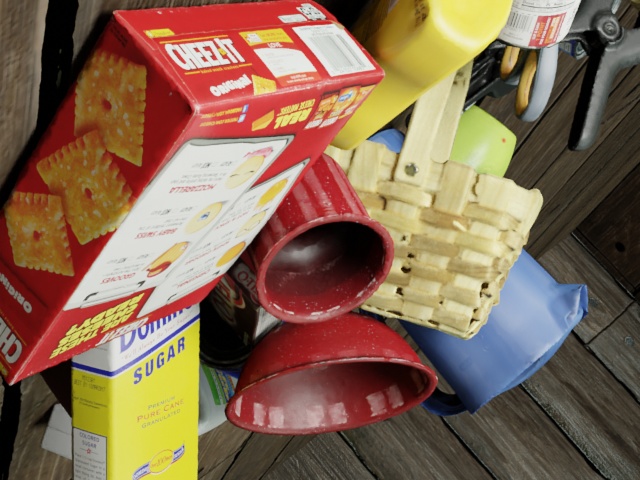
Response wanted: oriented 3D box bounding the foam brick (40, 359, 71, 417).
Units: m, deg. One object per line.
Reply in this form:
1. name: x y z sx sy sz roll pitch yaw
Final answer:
1. foam brick: -0.162 0.089 0.802 0.078 0.051 0.052 -47 167 25

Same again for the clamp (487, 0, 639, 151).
1. clamp: 0.227 -0.153 0.857 0.171 0.120 0.039 -32 -173 -13

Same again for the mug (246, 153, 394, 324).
1. mug: -0.005 0.001 0.706 0.093 0.081 0.117 -30 137 4

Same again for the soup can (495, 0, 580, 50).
1. soup can: 0.137 -0.178 0.663 0.068 0.069 0.102 -33 152 -32

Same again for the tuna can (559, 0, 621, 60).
1. tuna can: 0.232 -0.203 0.929 0.086 0.034 0.086 -48 161 -23

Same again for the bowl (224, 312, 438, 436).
1. bowl: 0.005 0.097 0.810 0.162 0.055 0.162 -7 154 -4

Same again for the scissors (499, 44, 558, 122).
1. scissors: 0.164 -0.158 0.729 0.016 0.096 0.202 6 153 -10

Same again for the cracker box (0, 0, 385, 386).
1. cracker box: -0.085 -0.031 0.581 0.163 0.072 0.214 -22 158 -53

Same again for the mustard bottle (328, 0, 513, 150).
1. mustard bottle: 0.035 -0.107 0.649 0.192 0.058 0.096 -35 -150 51

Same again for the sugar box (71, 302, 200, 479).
1. sugar box: -0.125 0.102 0.732 0.093 0.048 0.176 -17 114 -57

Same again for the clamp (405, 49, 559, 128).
1. clamp: 0.172 -0.172 0.954 0.209 0.036 0.165 -25 157 -51

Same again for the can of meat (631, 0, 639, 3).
1. can of meat: 0.240 -0.218 0.707 0.084 0.057 0.102 -34 165 -12

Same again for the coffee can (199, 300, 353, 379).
1. coffee can: -0.036 0.080 0.920 0.103 0.103 0.140 -43 143 9

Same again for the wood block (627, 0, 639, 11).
1. wood block: 0.349 -0.297 0.935 0.206 0.090 0.090 -42 167 1

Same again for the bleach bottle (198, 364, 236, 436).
1. bleach bottle: -0.119 0.129 1.003 0.068 0.102 0.250 -25 175 3

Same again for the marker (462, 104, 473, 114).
1. marker: 0.101 -0.100 1.024 0.121 0.020 0.020 -43 167 9

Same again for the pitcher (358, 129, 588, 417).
1. pitcher: 0.099 0.029 0.937 0.149 0.243 0.145 -38 167 -13

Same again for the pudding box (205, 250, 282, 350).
1. pudding box: -0.065 0.025 0.786 0.039 0.090 0.113 -39 168 -15
